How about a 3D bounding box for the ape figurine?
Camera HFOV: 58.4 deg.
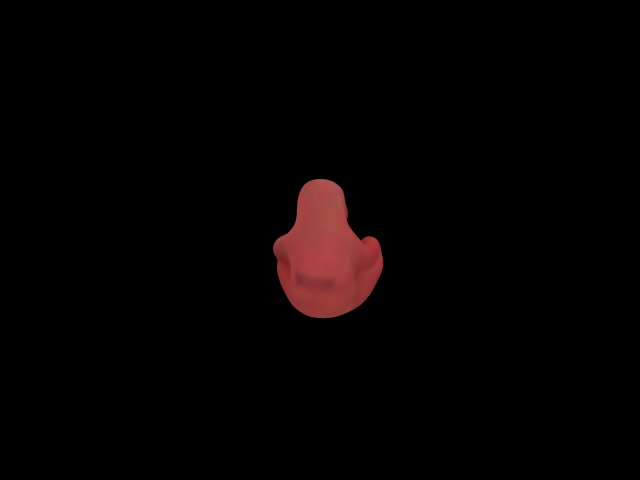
[{"bbox_3d":[0.004,0.001,0.400,0.077,0.092,0.076,8,26,18],"label":"ape figurine"}]
